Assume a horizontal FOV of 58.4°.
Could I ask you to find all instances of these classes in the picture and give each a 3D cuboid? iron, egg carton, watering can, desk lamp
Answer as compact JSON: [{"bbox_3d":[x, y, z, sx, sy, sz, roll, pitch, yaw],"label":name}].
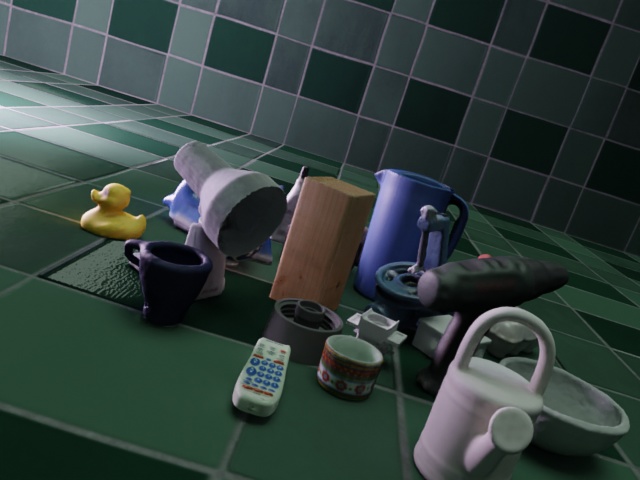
[{"bbox_3d":[-0.176,-0.066,1.113,0.257,0.141,0.119,25,16,26],"label":"iron"},{"bbox_3d":[0.330,0.158,1.026,0.151,0.069,0.107,3,21,-44],"label":"egg carton"},{"bbox_3d":[0.176,0.163,0.581,0.101,0.194,0.172,13,15,-17],"label":"watering can"},{"bbox_3d":[-0.163,-0.023,0.827,0.202,0.213,0.118,27,17,32],"label":"desk lamp"}]

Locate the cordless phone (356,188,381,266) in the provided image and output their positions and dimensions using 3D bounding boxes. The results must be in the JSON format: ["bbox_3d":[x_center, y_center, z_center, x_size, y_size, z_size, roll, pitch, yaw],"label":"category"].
[{"bbox_3d":[0.113,-0.043,1.277,0.094,0.185,0.147,6,18,-37],"label":"cordless phone"}]

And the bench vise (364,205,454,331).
[{"bbox_3d":[0.174,0.048,0.947,0.121,0.220,0.208,26,17,29],"label":"bench vise"}]

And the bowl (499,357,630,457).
[{"bbox_3d":[0.298,0.224,0.736,0.167,0.075,0.167,17,15,-4],"label":"bowl"}]

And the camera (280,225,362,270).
[{"bbox_3d":[0.011,0.004,1.154,0.136,0.101,0.143,21,15,14],"label":"camera"}]

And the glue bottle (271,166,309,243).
[{"bbox_3d":[-0.052,-0.076,1.230,0.078,0.173,0.037,16,15,-8],"label":"glue bottle"}]

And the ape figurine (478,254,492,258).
[{"bbox_3d":[0.372,0.075,1.331,0.076,0.092,0.077,13,15,-15],"label":"ape figurine"}]

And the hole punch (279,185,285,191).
[{"bbox_3d":[-0.138,-0.094,1.357,0.101,0.091,0.108,16,15,-8],"label":"hole punch"}]

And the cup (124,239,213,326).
[{"bbox_3d":[-0.204,0.055,0.730,0.117,0.095,0.092,20,15,8],"label":"cup"}]

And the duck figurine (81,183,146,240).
[{"bbox_3d":[-0.345,-0.052,0.975,0.105,0.086,0.077,15,15,-11],"label":"duck figurine"}]

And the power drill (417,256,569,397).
[{"bbox_3d":[0.220,0.115,0.781,0.230,0.208,0.075,9,17,-29],"label":"power drill"}]
